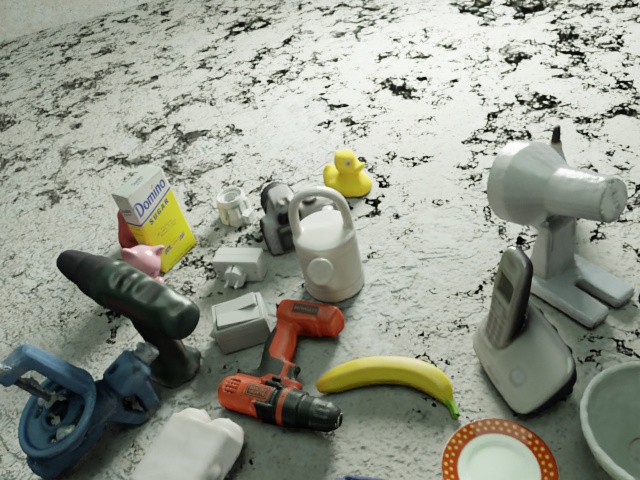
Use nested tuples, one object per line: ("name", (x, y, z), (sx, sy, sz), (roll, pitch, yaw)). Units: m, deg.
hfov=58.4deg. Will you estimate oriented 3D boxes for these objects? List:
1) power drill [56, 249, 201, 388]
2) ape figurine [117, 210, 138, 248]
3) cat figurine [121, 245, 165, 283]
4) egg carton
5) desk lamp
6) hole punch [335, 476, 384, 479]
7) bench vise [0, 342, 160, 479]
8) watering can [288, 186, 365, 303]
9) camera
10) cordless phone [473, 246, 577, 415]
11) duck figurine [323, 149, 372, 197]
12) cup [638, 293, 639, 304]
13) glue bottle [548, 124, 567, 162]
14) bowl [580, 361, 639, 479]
("power drill", (-0.260, 0.115, 0.828), (0.228, 0.209, 0.076), (12, 47, 28))
("ape figurine", (-0.359, -0.025, 1.104), (0.076, 0.092, 0.077), (-24, 41, -11))
("cat figurine", (-0.324, 0.053, 0.987), (0.127, 0.118, 0.067), (-8, 41, 7))
("egg carton", (-0.166, 0.286, 0.715), (0.107, 0.069, 0.150), (9, 46, 25))
("desk lamp", (0.341, -0.021, 0.807), (0.118, 0.214, 0.202), (-32, 44, -19))
("hole punch", (0.050, 0.303, 0.617), (0.108, 0.091, 0.101), (1, 43, 17))
("bench vise", (-0.326, 0.187, 0.756), (0.121, 0.220, 0.208), (15, 49, 30))
("watering can", (0.010, 0.003, 0.889), (0.101, 0.194, 0.172), (-20, 41, -7))
("camera", (-0.051, -0.064, 1.053), (0.143, 0.101, 0.136), (-21, 41, -8))
("cordless phone", (0.252, 0.110, 0.706), (0.094, 0.185, 0.147), (-20, 41, -7))
("duck figurine", (0.049, -0.139, 1.121), (0.104, 0.086, 0.078), (19, 51, 33))
("cup", (0.436, 0.124, 0.707), (0.092, 0.095, 0.117), (-24, 41, -11))
("glue bottle", (0.376, -0.110, 0.929), (0.078, 0.173, 0.037), (-31, 43, -19))
("bowl", (0.372, 0.222, 0.630), (0.167, 0.075, 0.167), (-8, 41, 7))
